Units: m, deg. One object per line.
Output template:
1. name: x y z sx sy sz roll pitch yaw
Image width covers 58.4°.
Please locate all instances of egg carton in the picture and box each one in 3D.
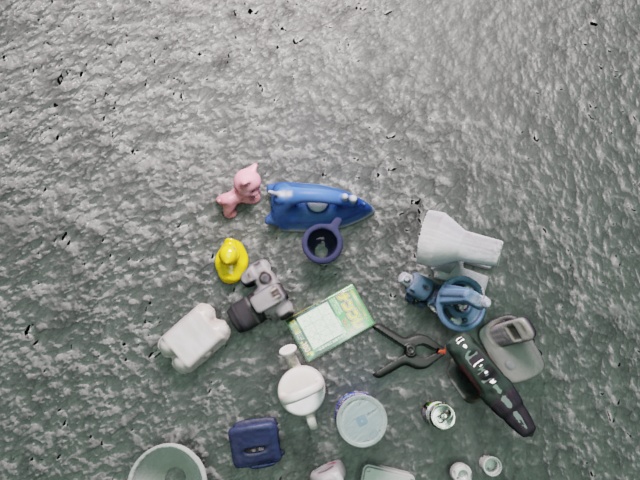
1. egg carton: -0.278 0.220 1.273 0.150 0.069 0.107 -43 82 -8

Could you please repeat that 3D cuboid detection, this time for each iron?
1. iron: 0.002 -0.088 1.302 0.258 0.141 0.119 1 79 -1

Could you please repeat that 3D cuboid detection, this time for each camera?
1. camera: -0.144 0.133 1.276 0.137 0.101 0.143 -31 81 -6

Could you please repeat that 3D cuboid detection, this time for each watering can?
1. watering can: -0.043 0.308 1.195 0.101 0.194 0.173 -41 82 -8

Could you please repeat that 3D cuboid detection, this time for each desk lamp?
1. desk lamp: 0.301 0.025 1.247 0.203 0.213 0.118 16 79 3

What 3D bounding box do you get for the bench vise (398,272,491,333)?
1. bench vise: 0.269 0.131 1.222 0.207 0.220 0.121 7 79 1

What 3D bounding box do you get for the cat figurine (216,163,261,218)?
1. cat figurine: -0.184 -0.116 1.317 0.128 0.118 0.067 -35 81 -7

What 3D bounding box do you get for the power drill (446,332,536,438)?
1. power drill: 0.340 0.298 1.195 0.075 0.208 0.229 -35 81 -7

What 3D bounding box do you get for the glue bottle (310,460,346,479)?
1. glue bottle: 0.018 0.491 1.170 0.078 0.173 0.037 -26 80 -6

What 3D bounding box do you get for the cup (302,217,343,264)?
1. cup: 0.012 0.005 1.307 0.091 0.095 0.118 32 80 6

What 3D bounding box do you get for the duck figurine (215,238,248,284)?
1. duck figurine: -0.205 0.045 1.301 0.077 0.086 0.104 2 79 0

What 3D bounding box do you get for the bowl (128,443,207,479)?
1. bowl: -0.315 0.514 1.210 0.167 0.075 0.167 0 79 -1

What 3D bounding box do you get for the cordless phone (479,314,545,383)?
1. cordless phone: 0.426 0.229 1.222 0.094 0.185 0.147 -31 80 -6

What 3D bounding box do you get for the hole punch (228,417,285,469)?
1. hole punch: -0.135 0.436 1.220 0.108 0.091 0.101 -9 79 -2
